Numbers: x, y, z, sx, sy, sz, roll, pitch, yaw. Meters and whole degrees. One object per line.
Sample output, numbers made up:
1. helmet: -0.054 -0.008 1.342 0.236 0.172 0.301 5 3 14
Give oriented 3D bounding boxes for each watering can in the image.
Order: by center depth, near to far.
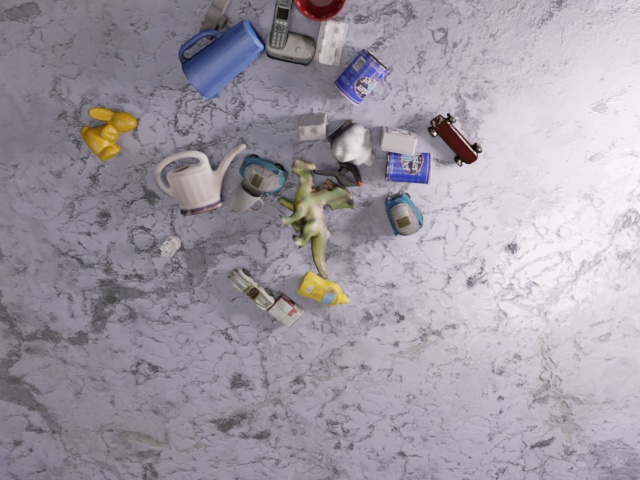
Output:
1. watering can: -0.388 -0.200 1.736 0.347 0.220 0.106 -10 25 11

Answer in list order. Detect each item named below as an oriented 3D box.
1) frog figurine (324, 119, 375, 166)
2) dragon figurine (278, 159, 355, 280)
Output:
1. frog figurine: 0.111 -0.293 1.634 0.139 0.158 0.122 -45 10 -17
2. dragon figurine: 0.005 -0.088 1.743 0.242 0.407 0.123 -31 12 7
